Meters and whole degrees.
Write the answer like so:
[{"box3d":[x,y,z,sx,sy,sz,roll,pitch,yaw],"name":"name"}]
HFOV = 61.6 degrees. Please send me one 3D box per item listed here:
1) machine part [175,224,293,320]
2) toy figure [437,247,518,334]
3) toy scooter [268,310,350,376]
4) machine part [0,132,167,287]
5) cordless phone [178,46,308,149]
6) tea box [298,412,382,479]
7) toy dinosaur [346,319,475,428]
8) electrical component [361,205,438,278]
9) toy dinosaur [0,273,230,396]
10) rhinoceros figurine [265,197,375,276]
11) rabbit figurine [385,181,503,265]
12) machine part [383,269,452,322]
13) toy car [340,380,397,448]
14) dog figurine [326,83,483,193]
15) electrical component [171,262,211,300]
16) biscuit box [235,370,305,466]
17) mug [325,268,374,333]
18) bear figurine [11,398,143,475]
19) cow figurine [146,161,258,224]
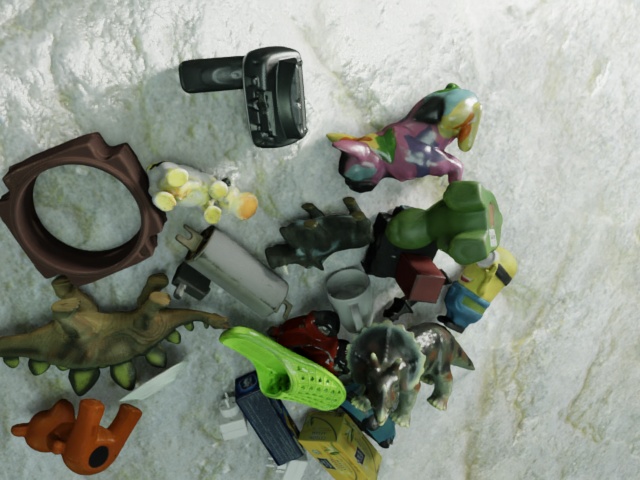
[{"box3d":[-0.137,0.054,0.904,0.243,0.079,0.079,39,101,-23],"name":"machine part"},{"box3d":[0.295,0.091,1.009,0.089,0.082,0.180,21,101,-40],"name":"toy figure"},{"box3d":[-0.018,0.189,0.983,0.135,0.075,0.183,-5,137,14],"name":"toy scooter"},{"box3d":[-0.353,-0.043,0.810,0.201,0.087,0.200,-23,116,-3],"name":"machine part"},{"box3d":[-0.113,-0.207,0.801,0.184,0.089,0.146,-3,115,2],"name":"cordless phone"},{"box3d":[0.044,0.421,1.084,0.098,0.068,0.169,-14,126,35],"name":"tea box"},{"box3d":[0.183,0.217,0.983,0.405,0.131,0.192,-13,122,-45],"name":"toy dinosaur"},{"box3d":[0.147,0.006,0.952,0.115,0.058,0.134,10,112,-18],"name":"electrical component"},{"box3d":[-0.386,0.162,0.887,0.472,0.105,0.198,-2,118,-5],"name":"toy dinosaur"},{"box3d":[-0.002,-0.003,0.914,0.190,0.073,0.111,-17,127,-6],"name":"rhinoceros figurine"},{"box3d":[0.192,-0.033,0.854,0.170,0.159,0.121,-6,99,31],"name":"rabbit figurine"},{"box3d":[0.179,0.104,0.999,0.139,0.084,0.039,-35,86,-5],"name":"machine part"},{"box3d":[0.112,0.332,1.069,0.103,0.109,0.161,-46,125,-15],"name":"toy car"},{"box3d":[0.124,-0.161,0.847,0.219,0.109,0.191,7,113,-12],"name":"dog figurine"},{"box3d":[-0.210,0.069,0.886,0.063,0.094,0.021,37,122,-22],"name":"electrical component"},{"box3d":[-0.098,0.347,1.052,0.063,0.059,0.202,-24,117,1],"name":"biscuit box"},{"box3d":[0.064,0.123,0.964,0.081,0.110,0.107,-21,128,-3],"name":"mug"},{"box3d":[-0.423,0.317,0.923,0.120,0.196,0.132,35,72,-50],"name":"bear figurine"},{"box3d":[-0.183,-0.074,0.837,0.167,0.098,0.068,15,105,-38],"name":"cow figurine"}]
